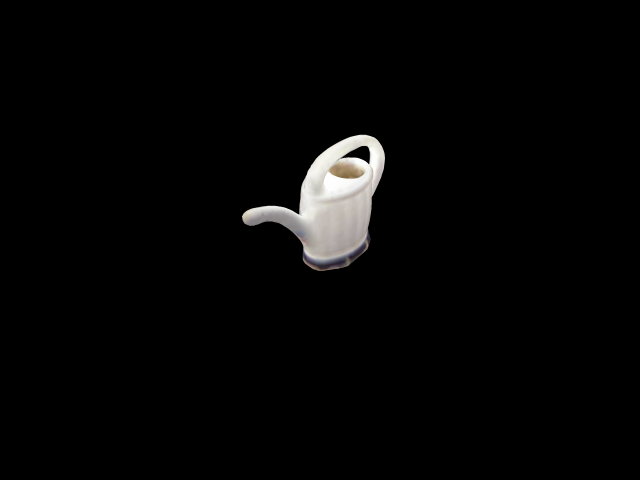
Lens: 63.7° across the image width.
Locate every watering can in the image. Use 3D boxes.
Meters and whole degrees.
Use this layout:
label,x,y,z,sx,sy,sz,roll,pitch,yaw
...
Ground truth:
label,x,y,z,sx,sy,sz,roll,pitch,yaw
watering can,0.003,-0.043,0.850,0.105,0.219,0.353,24,43,30
